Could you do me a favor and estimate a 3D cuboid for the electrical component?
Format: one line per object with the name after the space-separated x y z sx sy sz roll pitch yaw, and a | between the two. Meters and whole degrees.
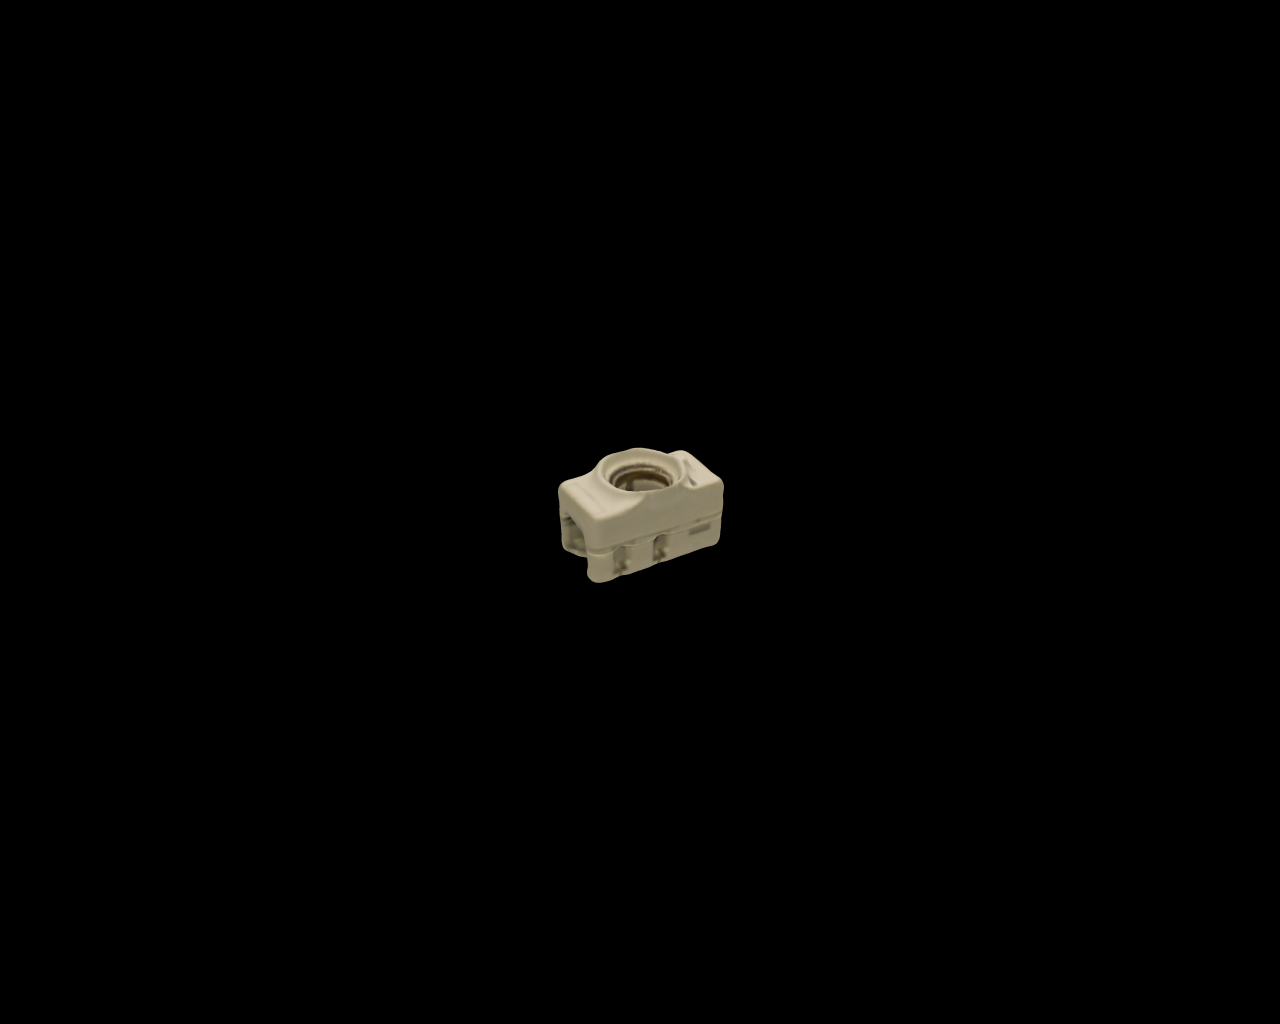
0.001 -0.003 0.650 0.090 0.055 0.050 -17 36 -24 | electrical component
